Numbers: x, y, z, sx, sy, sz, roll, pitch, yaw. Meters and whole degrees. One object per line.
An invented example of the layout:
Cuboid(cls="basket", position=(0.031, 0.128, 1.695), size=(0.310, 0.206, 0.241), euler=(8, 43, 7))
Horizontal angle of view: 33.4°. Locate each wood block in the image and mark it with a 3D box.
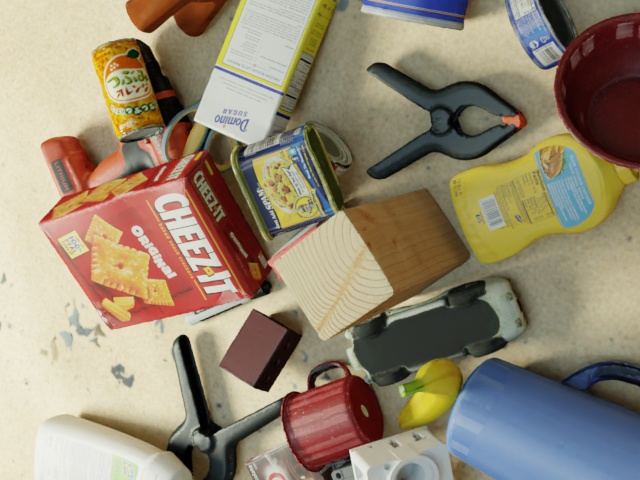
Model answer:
Cuboid(cls="wood block", position=(0.058, 0.019, 1.043), size=(0.091, 0.205, 0.090), euler=(-37, 81, 26))

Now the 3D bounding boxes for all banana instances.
Cuboid(cls="banana", position=(0.110, 0.153, 1.077), size=(0.069, 0.198, 0.037), euler=(-16, 69, -2))

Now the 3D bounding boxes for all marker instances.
Cuboid(cls="marker", position=(-0.106, 0.073, 1.242), size=(0.121, 0.020, 0.020), euler=(-23, 87, 28))

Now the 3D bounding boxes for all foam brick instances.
Cuboid(cls="foam brick", position=(-0.067, 0.125, 1.196), size=(0.051, 0.053, 0.078), euler=(30, 87, 20))

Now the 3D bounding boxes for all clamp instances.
Cuboid(cls="clamp", position=(0.120, -0.130, 1.083), size=(0.172, 0.039, 0.120), euler=(-7, 99, 22))
Cuboid(cls="clamp", position=(-0.139, 0.226, 1.273), size=(0.165, 0.036, 0.210), euler=(34, 112, 20))

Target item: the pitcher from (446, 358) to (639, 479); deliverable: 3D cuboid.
Cuboid(cls="pitcher", position=(0.254, 0.198, 1.025), size=(0.243, 0.149, 0.145), euler=(24, 123, 26))

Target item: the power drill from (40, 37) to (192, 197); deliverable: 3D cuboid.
Cuboid(cls="power drill", position=(-0.240, -0.122, 1.259), size=(0.188, 0.057, 0.184), euler=(-24, 87, 28))

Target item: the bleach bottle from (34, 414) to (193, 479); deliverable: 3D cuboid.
Cuboid(cls="bleach bottle", position=(-0.241, 0.289, 1.298), size=(0.251, 0.067, 0.102), euler=(11, 102, 35))

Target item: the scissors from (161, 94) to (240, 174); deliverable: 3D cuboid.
Cuboid(cls="scissors", position=(-0.102, -0.161, 1.198), size=(0.096, 0.016, 0.202), euler=(35, 89, -23))

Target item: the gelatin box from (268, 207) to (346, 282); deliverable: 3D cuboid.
Cuboid(cls="gelatin box", position=(-0.007, 0.001, 1.140), size=(0.073, 0.089, 0.030), euler=(-35, 95, 27))

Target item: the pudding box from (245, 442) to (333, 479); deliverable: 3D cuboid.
Cuboid(cls="pudding box", position=(-0.021, 0.285, 1.220), size=(0.090, 0.039, 0.113), euler=(-30, 83, 28))

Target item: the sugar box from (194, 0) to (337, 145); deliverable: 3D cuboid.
Cuboid(cls="sugar box", position=(-0.059, -0.191, 1.145), size=(0.093, 0.048, 0.176), euler=(26, 99, 23))

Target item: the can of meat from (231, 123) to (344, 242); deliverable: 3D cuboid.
Cuboid(cls="can of meat", position=(-0.031, -0.060, 1.085), size=(0.084, 0.057, 0.102), euler=(-18, 109, 16))

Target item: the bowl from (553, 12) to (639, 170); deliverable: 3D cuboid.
Cuboid(cls="bowl", position=(0.290, -0.123, 0.962), size=(0.162, 0.055, 0.162), euler=(-3, 67, 6))

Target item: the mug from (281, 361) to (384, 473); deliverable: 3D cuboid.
Cuboid(cls="mug", position=(0.015, 0.187, 1.167), size=(0.082, 0.093, 0.117), euler=(-24, 51, 23))

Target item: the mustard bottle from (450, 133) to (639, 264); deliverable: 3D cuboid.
Cuboid(cls="mustard bottle", position=(0.227, -0.050, 1.028), size=(0.192, 0.058, 0.096), euler=(-22, 88, 28))

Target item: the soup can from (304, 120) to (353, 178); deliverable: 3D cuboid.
Cuboid(cls="soup can", position=(-0.022, -0.071, 1.148), size=(0.102, 0.068, 0.068), euler=(-44, 77, 25))

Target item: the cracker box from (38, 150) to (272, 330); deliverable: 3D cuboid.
Cuboid(cls="cracker box", position=(-0.187, 0.007, 1.211), size=(0.214, 0.072, 0.164), euler=(-14, 118, 29))

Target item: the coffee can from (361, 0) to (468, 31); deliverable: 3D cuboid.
Cuboid(cls="coffee can", position=(0.102, -0.282, 1.031), size=(0.103, 0.102, 0.140), euler=(17, 105, 24))

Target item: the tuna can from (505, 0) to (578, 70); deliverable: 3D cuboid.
Cuboid(cls="tuna can", position=(0.208, -0.203, 0.999), size=(0.034, 0.086, 0.086), euler=(-25, 86, 30))
